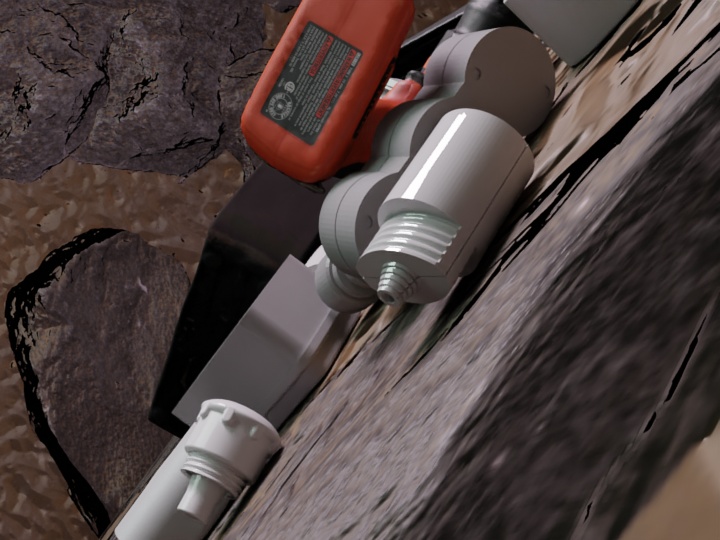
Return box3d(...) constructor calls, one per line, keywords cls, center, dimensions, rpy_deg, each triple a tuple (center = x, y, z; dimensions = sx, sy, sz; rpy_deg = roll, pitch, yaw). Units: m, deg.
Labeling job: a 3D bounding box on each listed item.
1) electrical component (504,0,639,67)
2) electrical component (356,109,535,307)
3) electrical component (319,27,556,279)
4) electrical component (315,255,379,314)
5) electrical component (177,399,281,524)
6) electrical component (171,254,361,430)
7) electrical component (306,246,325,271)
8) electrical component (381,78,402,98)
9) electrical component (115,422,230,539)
box3d(cls="electrical component", center=(0.116, -0.164, 0.539), dimensions=(0.108, 0.060, 0.108), rpy_deg=(-53, 4, 5))
box3d(cls="electrical component", center=(0.030, -0.019, 0.412), dimensions=(0.081, 0.043, 0.043), rpy_deg=(-56, 5, -29))
box3d(cls="electrical component", center=(0.044, -0.053, 0.489), dimensions=(0.138, 0.052, 0.074), rpy_deg=(-54, 26, -13))
box3d(cls="electrical component", center=(0.000, 0.000, 0.613), dimensions=(0.040, 0.040, 0.078), rpy_deg=(-55, 5, -19))
box3d(cls="electrical component", center=(-0.074, 0.103, 0.568), dimensions=(0.062, 0.048, 0.048), rpy_deg=(-62, 7, -23))
box3d(cls="electrical component", center=(-0.057, 0.056, 0.665), dimensions=(0.113, 0.057, 0.078), rpy_deg=(-50, 5, 37))
box3d(cls="electrical component", center=(-0.022, 0.013, 0.724), dimensions=(0.043, 0.043, 0.081), rpy_deg=(-52, 4, 21))
box3d(cls="electrical component", center=(0.035, -0.093, 0.740), dimensions=(0.051, 0.080, 0.080), rpy_deg=(-59, 4, -1))
box3d(cls="electrical component", center=(-0.103, 0.132, 0.640), dimensions=(0.077, 0.043, 0.079), rpy_deg=(-54, 4, -4))
